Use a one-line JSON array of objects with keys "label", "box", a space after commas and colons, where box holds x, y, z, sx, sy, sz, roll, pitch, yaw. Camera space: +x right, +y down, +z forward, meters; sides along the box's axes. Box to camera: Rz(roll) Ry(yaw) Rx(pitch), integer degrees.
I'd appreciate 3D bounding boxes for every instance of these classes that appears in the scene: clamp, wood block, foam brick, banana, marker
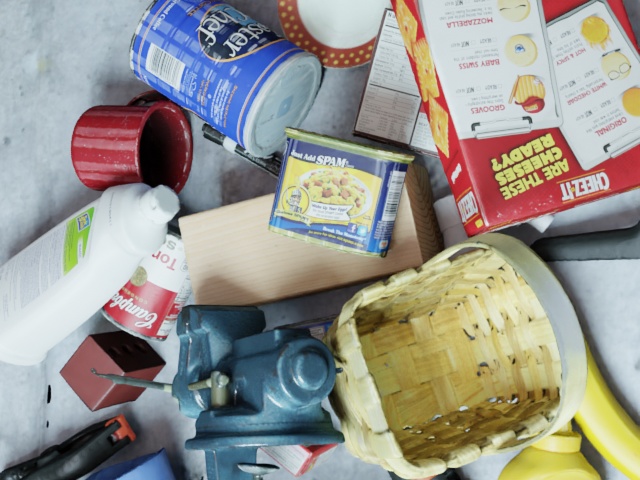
[{"label": "clamp", "box": [0.277, 0.021, 0.817, 0.210, 0.036, 0.164, -43, 78, 39]}, {"label": "clamp", "box": [-0.256, 0.222, 1.010, 0.172, 0.120, 0.039, -31, 106, 15]}, {"label": "wood block", "box": [-0.006, 0.001, 0.927, 0.206, 0.090, 0.091, -14, 85, 19]}, {"label": "foam brick", "box": [-0.194, 0.121, 1.003, 0.053, 0.078, 0.051, 45, 105, 15]}, {"label": "banana", "box": [0.242, 0.142, 0.857, 0.198, 0.037, 0.070, 45, 111, 13]}, {"label": "marker", "box": [-0.059, -0.078, 0.985, 0.121, 0.020, 0.020, 30, 100, 19]}]

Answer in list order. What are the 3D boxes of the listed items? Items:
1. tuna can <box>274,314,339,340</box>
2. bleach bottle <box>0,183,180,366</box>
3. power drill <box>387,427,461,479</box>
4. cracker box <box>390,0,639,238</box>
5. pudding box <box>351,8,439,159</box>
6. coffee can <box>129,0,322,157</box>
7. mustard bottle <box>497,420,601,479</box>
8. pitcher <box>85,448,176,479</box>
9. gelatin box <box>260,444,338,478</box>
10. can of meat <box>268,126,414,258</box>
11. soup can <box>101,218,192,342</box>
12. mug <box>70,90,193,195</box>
[{"label": "tuna can", "box": [0.005, 0.084, 0.924, 0.086, 0.086, 0.034, -12, 87, 20]}, {"label": "bleach bottle", "box": [-0.214, 0.025, 0.970, 0.251, 0.068, 0.102, -31, 54, 37]}, {"label": "power drill", "box": [0.042, 0.249, 0.923, 0.188, 0.057, 0.184, -35, 78, 17]}, {"label": "cracker box", "box": [0.165, -0.126, 0.845, 0.164, 0.072, 0.214, -16, 83, -8]}, {"label": "pudding box", "box": [0.083, -0.132, 0.910, 0.090, 0.039, 0.113, 16, 93, 3]}, {"label": "coffee can", "box": [-0.084, -0.153, 0.950, 0.140, 0.102, 0.103, 34, 101, 18]}, {"label": "mustard bottle", "box": [0.183, 0.229, 0.857, 0.096, 0.058, 0.191, 5, 90, -20]}, {"label": "pitcher", "box": [-0.156, 0.322, 0.944, 0.149, 0.145, 0.243, -26, 88, -13]}, {"label": "gelatin box", "box": [-0.034, 0.167, 0.944, 0.089, 0.073, 0.030, 35, 102, 17]}, {"label": "can of meat", "box": [0.014, -0.037, 0.841, 0.102, 0.057, 0.084, 15, 97, 20]}, {"label": "soup can", "box": [-0.150, 0.034, 0.993, 0.068, 0.068, 0.102, 31, 99, 18]}, {"label": "mug", "box": [-0.173, -0.094, 0.999, 0.082, 0.093, 0.117, 5, 60, 26]}]
